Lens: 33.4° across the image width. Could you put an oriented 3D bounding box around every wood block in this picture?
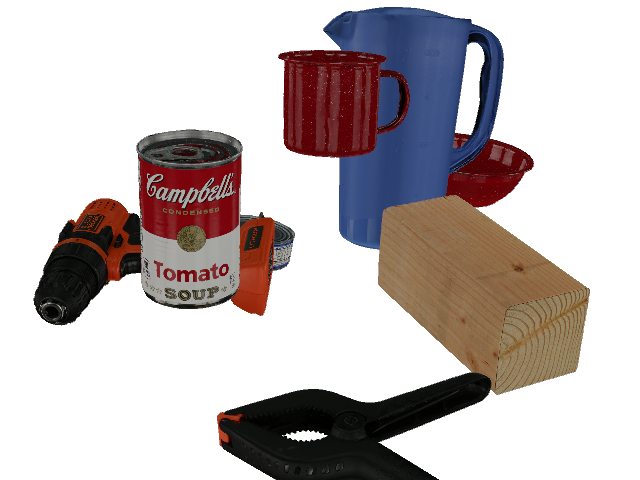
[{"bbox_3d":[0.144,0.043,0.995,0.090,0.090,0.206,-11,30,-24],"label":"wood block"}]

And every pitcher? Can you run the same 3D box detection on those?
[{"bbox_3d":[0.090,-0.117,1.105,0.149,0.243,0.144,12,15,32],"label":"pitcher"}]

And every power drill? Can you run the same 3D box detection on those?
[{"bbox_3d":[-0.136,0.021,0.911,0.187,0.057,0.184,5,28,2],"label":"power drill"}]

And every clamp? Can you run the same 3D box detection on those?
[{"bbox_3d":[0.030,0.142,0.793,0.210,0.036,0.164,6,29,15],"label":"clamp"}]

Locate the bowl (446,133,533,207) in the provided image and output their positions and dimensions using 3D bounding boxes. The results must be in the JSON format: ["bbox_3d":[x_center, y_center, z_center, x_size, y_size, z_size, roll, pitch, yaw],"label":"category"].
[{"bbox_3d":[0.170,-0.081,1.276,0.162,0.055,0.162,5,22,-2],"label":"bowl"}]

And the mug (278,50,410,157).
[{"bbox_3d":[0.021,-0.119,0.924,0.117,0.081,0.093,-3,17,-16],"label":"mug"}]

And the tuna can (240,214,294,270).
[{"bbox_3d":[-0.072,0.002,1.127,0.086,0.034,0.086,10,18,-3],"label":"tuna can"}]

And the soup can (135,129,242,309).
[{"bbox_3d":[-0.086,-0.014,0.704,0.068,0.102,0.068,2,24,-1],"label":"soup can"}]
